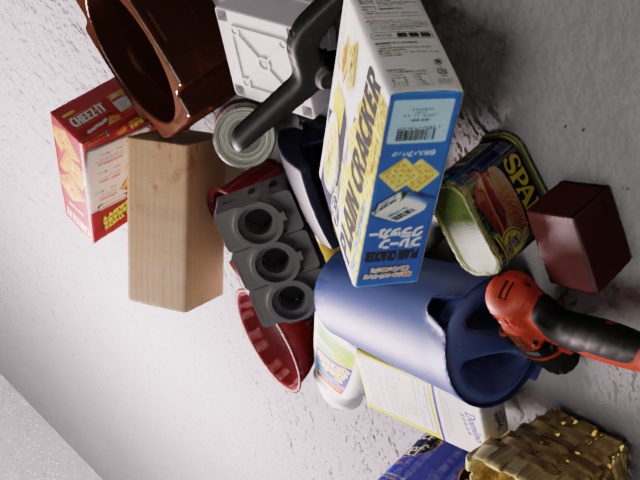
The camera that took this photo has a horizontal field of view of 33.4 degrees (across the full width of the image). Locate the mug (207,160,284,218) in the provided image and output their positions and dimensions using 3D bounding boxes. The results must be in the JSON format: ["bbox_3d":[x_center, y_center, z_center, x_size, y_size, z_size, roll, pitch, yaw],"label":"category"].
[{"bbox_3d":[-0.073,-0.034,1.282,0.093,0.081,0.117,31,146,35],"label":"mug"}]

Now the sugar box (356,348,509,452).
[{"bbox_3d":[0.124,0.171,1.187,0.176,0.048,0.093,17,135,39],"label":"sugar box"}]

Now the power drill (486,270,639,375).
[{"bbox_3d":[0.250,0.100,0.941,0.188,0.057,0.184,18,166,36],"label":"power drill"}]

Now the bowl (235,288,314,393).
[{"bbox_3d":[-0.051,0.126,1.454,0.162,0.055,0.162,48,155,31],"label":"bowl"}]

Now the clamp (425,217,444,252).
[{"bbox_3d":[0.107,-0.030,1.061,0.120,0.039,0.171,48,156,19],"label":"clamp"}]

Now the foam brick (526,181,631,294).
[{"bbox_3d":[0.220,-0.003,0.905,0.051,0.052,0.078,11,131,52],"label":"foam brick"}]

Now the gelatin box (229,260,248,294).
[{"bbox_3d":[-0.069,0.033,1.353,0.030,0.089,0.073,-19,109,32],"label":"gelatin box"}]

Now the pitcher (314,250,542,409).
[{"bbox_3d":[0.110,0.082,1.112,0.243,0.144,0.149,17,125,53],"label":"pitcher"}]

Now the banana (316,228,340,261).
[{"bbox_3d":[0.000,0.013,1.282,0.070,0.037,0.198,58,157,30],"label":"banana"}]

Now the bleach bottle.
[{"bbox_3d":[0.037,0.158,1.370,0.103,0.068,0.251,42,153,23],"label":"bleach bottle"}]

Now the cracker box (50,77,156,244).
[{"bbox_3d":[-0.253,-0.115,1.370,0.072,0.164,0.214,44,152,20],"label":"cracker box"}]

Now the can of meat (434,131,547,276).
[{"bbox_3d":[0.151,-0.031,0.943,0.058,0.083,0.102,-3,120,58],"label":"can of meat"}]

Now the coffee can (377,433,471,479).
[{"bbox_3d":[0.144,0.283,1.270,0.103,0.140,0.103,37,150,26],"label":"coffee can"}]

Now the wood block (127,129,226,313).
[{"bbox_3d":[-0.176,-0.026,1.309,0.090,0.090,0.206,10,108,26],"label":"wood block"}]

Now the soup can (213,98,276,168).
[{"bbox_3d":[-0.083,-0.117,1.167,0.068,0.068,0.102,58,-177,-12],"label":"soup can"}]

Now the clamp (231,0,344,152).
[{"bbox_3d":[0.020,-0.153,0.997,0.036,0.164,0.210,-100,25,-44],"label":"clamp"}]
